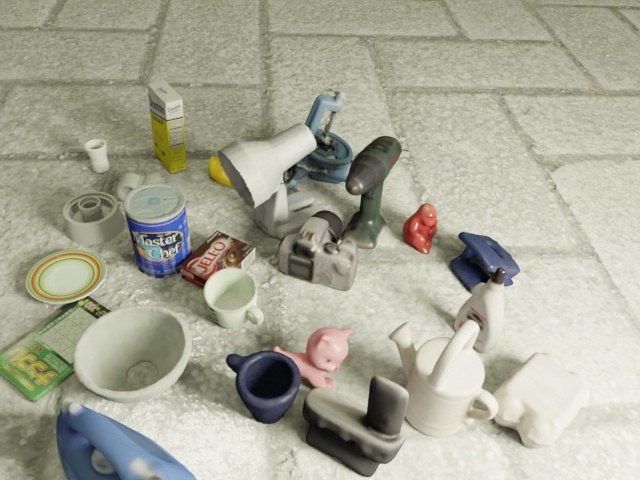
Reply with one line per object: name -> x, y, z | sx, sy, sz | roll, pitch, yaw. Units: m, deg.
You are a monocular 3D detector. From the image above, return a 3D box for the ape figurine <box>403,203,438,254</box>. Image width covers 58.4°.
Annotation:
ape figurine -> 0.202, -0.031, 1.118 | 0.078, 0.092, 0.076 | -24, 51, -28

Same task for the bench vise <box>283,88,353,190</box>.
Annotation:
bench vise -> -0.020, -0.202, 1.184 | 0.208, 0.220, 0.121 | -15, 47, -20

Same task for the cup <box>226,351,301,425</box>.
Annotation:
cup -> -0.086, 0.216, 0.826 | 0.117, 0.095, 0.092 | 24, 46, 19

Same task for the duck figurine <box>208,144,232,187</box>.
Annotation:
duck figurine -> -0.191, -0.168, 1.229 | 0.104, 0.086, 0.077 | 16, 44, 12

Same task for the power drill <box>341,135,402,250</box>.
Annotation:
power drill -> 0.093, -0.088, 1.083 | 0.075, 0.208, 0.230 | 17, 45, 13

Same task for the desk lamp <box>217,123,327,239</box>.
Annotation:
desk lamp -> -0.084, -0.112, 1.087 | 0.204, 0.214, 0.117 | -24, 50, -27

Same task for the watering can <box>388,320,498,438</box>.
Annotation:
watering can -> 0.173, 0.185, 0.813 | 0.172, 0.194, 0.101 | 17, 45, 12

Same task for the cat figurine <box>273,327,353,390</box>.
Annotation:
cat figurine -> -0.012, 0.173, 0.863 | 0.128, 0.118, 0.067 | -2, 44, -8

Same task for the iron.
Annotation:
iron -> -0.265, 0.268, 0.720 | 0.257, 0.141, 0.119 | 29, 48, 23

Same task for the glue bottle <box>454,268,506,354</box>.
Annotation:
glue bottle -> 0.267, 0.105, 0.921 | 0.037, 0.173, 0.078 | -29, 53, -31

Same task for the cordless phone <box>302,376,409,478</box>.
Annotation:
cordless phone -> 0.051, 0.221, 0.769 | 0.147, 0.185, 0.094 | 21, 46, 16

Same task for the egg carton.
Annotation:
egg carton -> 0.330, 0.238, 0.863 | 0.151, 0.069, 0.107 | -32, 55, -33

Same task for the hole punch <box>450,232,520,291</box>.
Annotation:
hole punch -> 0.309, 0.033, 1.062 | 0.101, 0.091, 0.108 | -15, 47, -20

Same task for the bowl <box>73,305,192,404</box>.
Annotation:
bowl -> -0.274, 0.182, 0.859 | 0.167, 0.075, 0.167 | 3, 43, -2

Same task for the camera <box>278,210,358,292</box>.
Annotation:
camera -> 0.010, 0.004, 1.056 | 0.143, 0.101, 0.137 | 16, 44, 12
